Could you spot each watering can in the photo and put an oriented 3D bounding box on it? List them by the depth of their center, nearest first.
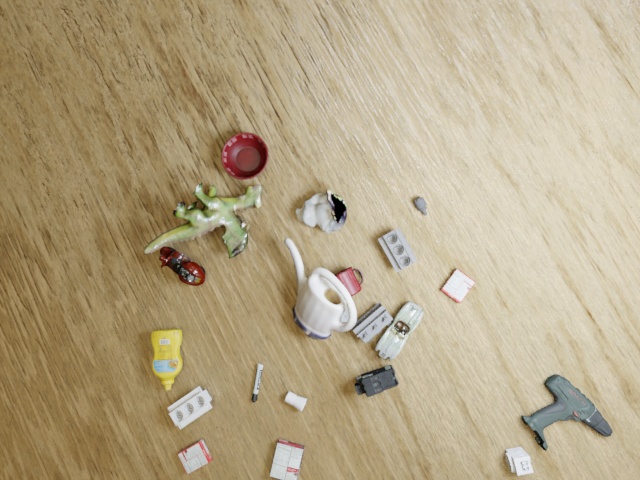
[{"bbox_3d":[-0.024,0.168,1.620,0.352,0.105,0.220,44,126,26],"label":"watering can"}]

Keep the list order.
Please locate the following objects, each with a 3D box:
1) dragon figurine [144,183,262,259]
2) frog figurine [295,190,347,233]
[{"bbox_3d":[-0.343,-0.042,1.671,0.243,0.120,0.415,38,73,2],"label":"dragon figurine"},{"bbox_3d":[0.005,-0.085,1.692,0.158,0.124,0.137,-23,92,38],"label":"frog figurine"}]
